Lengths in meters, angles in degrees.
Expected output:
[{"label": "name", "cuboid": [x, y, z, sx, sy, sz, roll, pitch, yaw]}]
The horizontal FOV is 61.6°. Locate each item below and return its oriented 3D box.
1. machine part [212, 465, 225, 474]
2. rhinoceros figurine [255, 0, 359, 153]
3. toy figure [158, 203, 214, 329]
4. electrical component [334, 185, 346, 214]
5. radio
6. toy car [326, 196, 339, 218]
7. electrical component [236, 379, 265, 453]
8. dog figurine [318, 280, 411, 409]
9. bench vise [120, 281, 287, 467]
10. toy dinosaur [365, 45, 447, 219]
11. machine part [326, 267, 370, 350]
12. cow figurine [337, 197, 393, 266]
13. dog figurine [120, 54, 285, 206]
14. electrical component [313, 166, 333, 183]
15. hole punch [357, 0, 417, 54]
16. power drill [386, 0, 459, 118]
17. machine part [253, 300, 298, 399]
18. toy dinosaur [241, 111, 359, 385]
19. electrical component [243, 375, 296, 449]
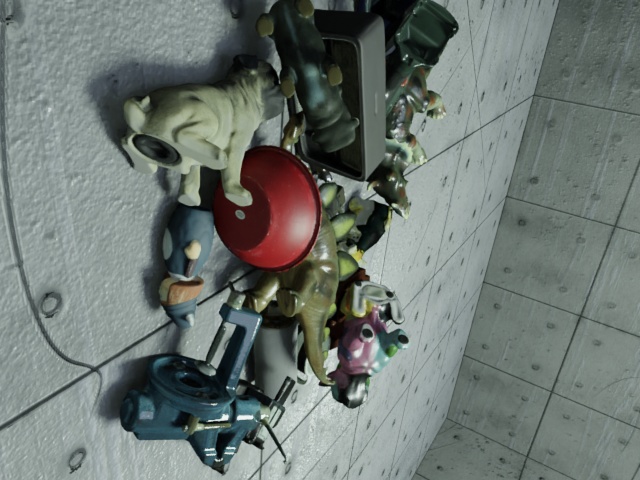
[{"label": "machine part", "cuboid": [-0.144, 0.340, 0.944, 0.139, 0.039, 0.084, -48, 155, -41]}, {"label": "rhinoceros figurine", "cuboid": [-0.013, -0.198, 0.655, 0.112, 0.073, 0.190, -92, 159, -76]}, {"label": "toy figure", "cuboid": [-0.166, 0.034, 0.656, 0.064, 0.058, 0.154, -52, 155, -80]}, {"label": "electrical component", "cuboid": [0.025, -0.071, 0.995, 0.063, 0.021, 0.093, -54, 149, -31]}, {"label": "radio", "cuboid": [0.023, -0.204, 0.769, 0.073, 0.131, 0.229, -49, 148, -36]}, {"label": "toy car", "cuboid": [-0.002, -0.003, 0.944, 0.073, 0.056, 0.201, -70, 165, -59]}, {"label": "electrical component", "cuboid": [-0.155, 0.272, 0.849, 0.115, 0.058, 0.134, -65, 154, -14]}, {"label": "dog figurine", "cuboid": [0.070, 0.208, 1.030, 0.192, 0.108, 0.219, -100, -151, -43]}, {"label": "bench vise", "cuboid": [-0.133, 0.182, 0.711, 0.223, 0.129, 0.240, 20, 97, -29]}, {"label": "toy dinosaur", "cuboid": [0.153, -0.247, 1.024, 0.192, 0.131, 0.404, 15, 88, -65]}, {"label": "machine part", "cuboid": [0.037, 0.132, 1.090, 0.179, 0.056, 0.179, -39, 140, -42]}, {"label": "cow figurine", "cuboid": [0.082, -0.005, 1.056, 0.167, 0.098, 0.068, -62, 141, -25]}, {"label": "dog figurine", "cuboid": [-0.121, -0.152, 0.590, 0.172, 0.121, 0.190, 61, 39, -61]}, {"label": "electrical component", "cuboid": [0.032, -0.139, 0.915, 0.102, 0.078, 0.045, -51, 125, -44]}, {"label": "hole punch", "cuboid": [0.111, -0.378, 0.892, 0.142, 0.092, 0.115, -54, -179, -34]}, {"label": "power drill", "cuboid": [0.130, -0.285, 0.856, 0.232, 0.086, 0.207, -56, -169, -21]}, {"label": "machine part", "cuboid": [-0.077, 0.190, 0.921, 0.079, 0.079, 0.242, -40, 142, -46]}, {"label": "toy dinosaur", "cuboid": [-0.020, 0.045, 0.802, 0.198, 0.105, 0.470, -26, 123, -49]}, {"label": "electrical component", "cuboid": [-0.089, 0.265, 0.852, 0.119, 0.048, 0.074, -62, 154, -17]}]
